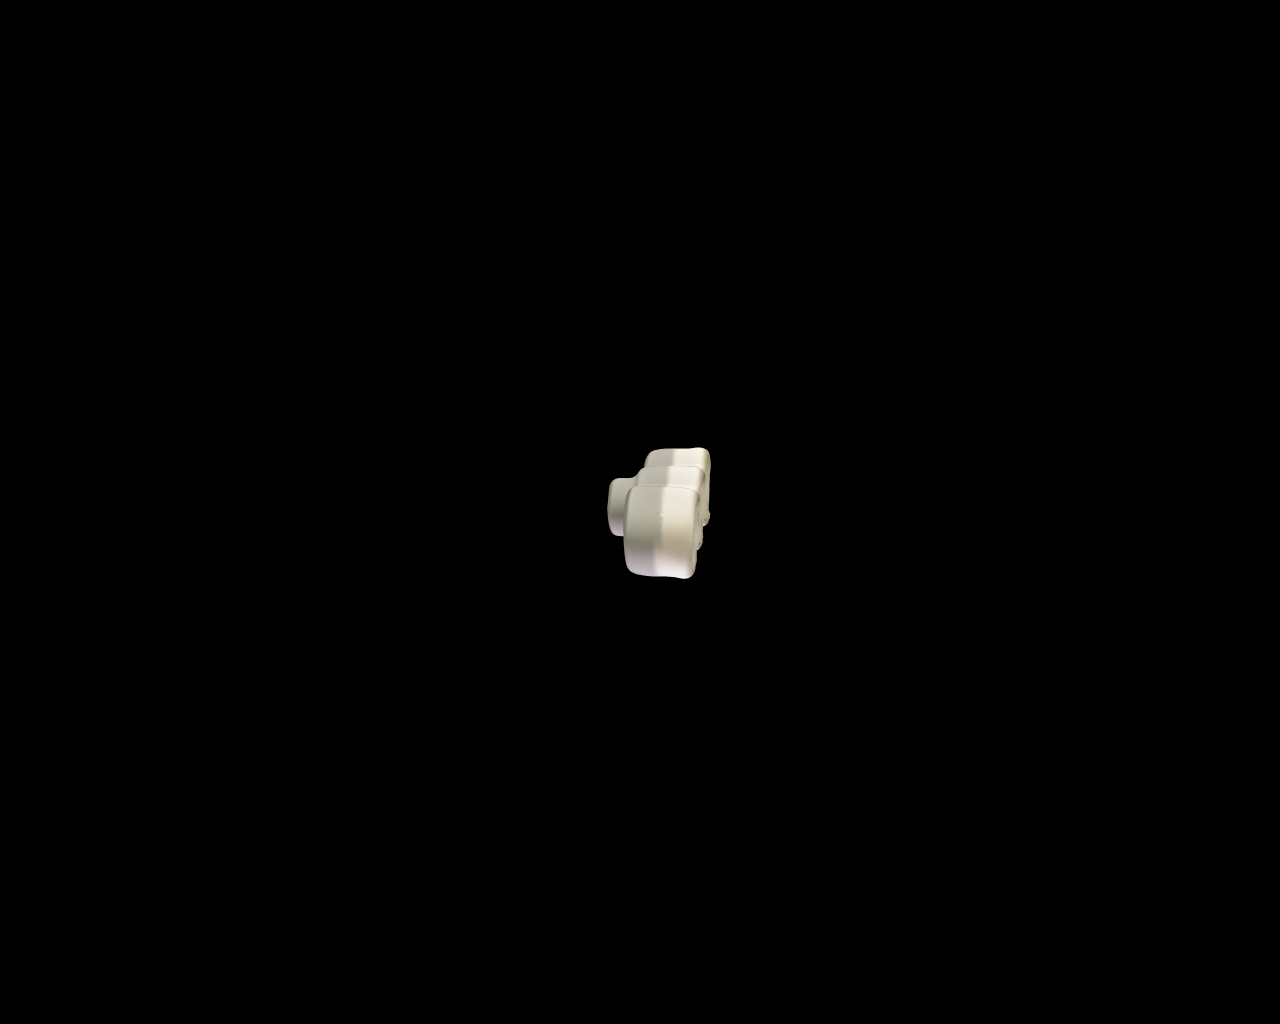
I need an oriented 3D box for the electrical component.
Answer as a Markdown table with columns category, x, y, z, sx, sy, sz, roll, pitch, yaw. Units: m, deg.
| category | x | y | z | sx | sy | sz | roll | pitch | yaw |
| --- | --- | --- | --- | --- | --- | --- | --- | --- | --- |
| electrical component | 0.001 | -0.003 | 0.650 | 0.074 | 0.052 | 0.138 | 2 | 18 | 7 |
